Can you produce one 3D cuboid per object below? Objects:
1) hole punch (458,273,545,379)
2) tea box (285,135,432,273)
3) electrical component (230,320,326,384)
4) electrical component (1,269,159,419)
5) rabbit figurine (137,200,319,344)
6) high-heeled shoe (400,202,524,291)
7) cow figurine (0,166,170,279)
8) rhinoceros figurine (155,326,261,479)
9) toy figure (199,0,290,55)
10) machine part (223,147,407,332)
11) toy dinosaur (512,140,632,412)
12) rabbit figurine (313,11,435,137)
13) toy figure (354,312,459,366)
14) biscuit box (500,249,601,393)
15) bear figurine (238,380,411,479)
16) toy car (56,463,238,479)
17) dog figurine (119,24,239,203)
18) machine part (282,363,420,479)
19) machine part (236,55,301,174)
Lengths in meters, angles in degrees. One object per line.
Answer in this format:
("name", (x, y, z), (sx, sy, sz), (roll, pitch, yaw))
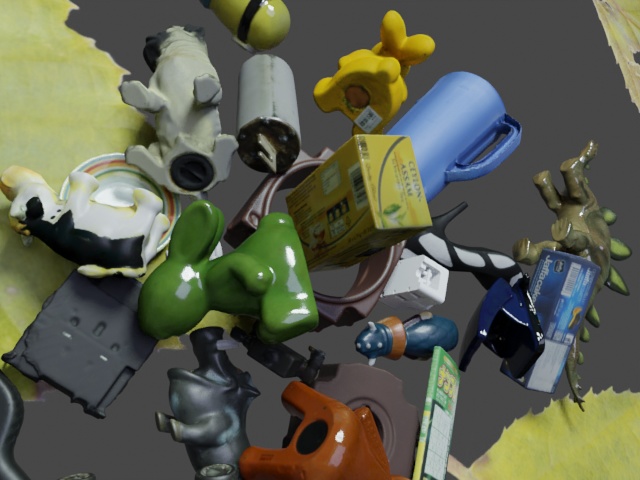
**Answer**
("hole punch", (0.244, 0.122, 0.753), (0.092, 0.142, 0.116), (2, 50, 1))
("tea box", (0.032, -0.031, 0.563), (0.068, 0.169, 0.098), (-5, 77, -27))
("electrical component", (-0.046, 0.125, 0.622), (0.102, 0.078, 0.045), (28, 83, 22))
("electrical component", (-0.230, 0.096, 0.548), (0.115, 0.058, 0.134), (37, 61, -15))
("rabbit figurine", (-0.099, 0.039, 0.534), (0.170, 0.121, 0.159), (-12, 89, -10))
("high-heeled shoe", (0.207, 0.056, 0.796), (0.145, 0.086, 0.248), (-39, 110, -3))
("cow figurine", (-0.245, -0.014, 0.535), (0.167, 0.068, 0.098), (14, 60, -2))
("rhinoceros figurine", (-0.111, 0.187, 0.571), (0.112, 0.073, 0.190), (-11, 79, -29))
("toy figure", (-0.118, -0.335, 0.732), (0.082, 0.089, 0.180), (-41, 97, -25))
("machine part", (-0.001, -0.002, 0.685), (0.201, 0.087, 0.201), (39, 58, -11))
("toy dinosaur", (0.431, 0.032, 0.896), (0.198, 0.105, 0.471), (31, 66, -20))
("rabbit figurine", (0.086, -0.252, 0.793), (0.122, 0.162, 0.173), (35, 42, 0))
("toy figure", (0.112, 0.132, 0.718), (0.154, 0.058, 0.064), (1, 68, -23))
("biscuit box", (0.335, 0.117, 0.787), (0.059, 0.063, 0.202), (16, 96, -21))
("bear figurine", (0.035, 0.249, 0.552), (0.195, 0.132, 0.120), (51, 56, -26))
("toy car", (-0.157, 0.256, 0.486), (0.202, 0.053, 0.089), (-4, 83, 5))
("dog figurine", (-0.159, -0.155, 0.650), (0.121, 0.172, 0.191), (3, 33, -10))
("machine part", (0.042, 0.233, 0.647), (0.179, 0.056, 0.179), (10, 68, -27))
("machine part", (-0.065, -0.161, 0.669), (0.079, 0.079, 0.243), (17, 38, -22))
